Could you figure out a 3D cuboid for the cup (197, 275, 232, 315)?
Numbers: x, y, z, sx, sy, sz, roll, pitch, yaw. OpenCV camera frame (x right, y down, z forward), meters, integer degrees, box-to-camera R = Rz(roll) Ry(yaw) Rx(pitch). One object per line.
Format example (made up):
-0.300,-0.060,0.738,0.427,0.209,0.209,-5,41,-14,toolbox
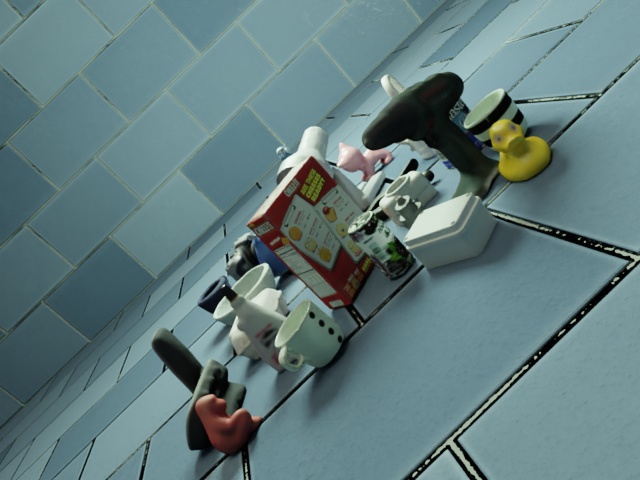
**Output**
-0.232,0.146,1.402,0.091,0.095,0.118,-35,17,29,cup

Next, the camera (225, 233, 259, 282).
-0.177,0.034,1.549,0.136,0.101,0.143,-26,23,48,camera

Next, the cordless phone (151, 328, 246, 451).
-0.223,0.241,0.950,0.094,0.185,0.147,-40,16,15,cordless phone

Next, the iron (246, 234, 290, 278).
-0.084,-0.024,1.385,0.118,0.141,0.258,-33,19,35,iron

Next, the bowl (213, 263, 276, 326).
-0.151,0.134,1.263,0.167,0.075,0.167,-40,16,14,bowl

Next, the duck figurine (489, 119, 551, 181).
0.285,-0.142,0.852,0.077,0.086,0.104,-40,16,14,duck figurine

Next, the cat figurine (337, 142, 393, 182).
0.102,-0.211,1.450,0.128,0.118,0.067,-45,15,-4,cat figurine

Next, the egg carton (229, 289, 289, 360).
-0.116,0.161,1.110,0.107,0.069,0.150,-39,16,17,egg carton

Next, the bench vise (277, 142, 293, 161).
-0.041,-0.152,1.464,0.121,0.220,0.207,-47,16,-11,bench vise

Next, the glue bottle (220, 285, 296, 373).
-0.100,0.136,0.936,0.078,0.173,0.037,-44,15,-1,glue bottle

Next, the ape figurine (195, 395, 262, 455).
-0.146,0.268,0.858,0.076,0.092,0.077,-50,16,-19,ape figurine

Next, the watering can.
0.206,-0.281,1.220,0.173,0.194,0.101,-42,15,7,watering can

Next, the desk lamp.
0.020,-0.144,1.296,0.117,0.214,0.203,-30,21,42,desk lamp

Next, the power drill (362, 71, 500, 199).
0.187,-0.155,0.906,0.075,0.208,0.230,-22,27,54,power drill
